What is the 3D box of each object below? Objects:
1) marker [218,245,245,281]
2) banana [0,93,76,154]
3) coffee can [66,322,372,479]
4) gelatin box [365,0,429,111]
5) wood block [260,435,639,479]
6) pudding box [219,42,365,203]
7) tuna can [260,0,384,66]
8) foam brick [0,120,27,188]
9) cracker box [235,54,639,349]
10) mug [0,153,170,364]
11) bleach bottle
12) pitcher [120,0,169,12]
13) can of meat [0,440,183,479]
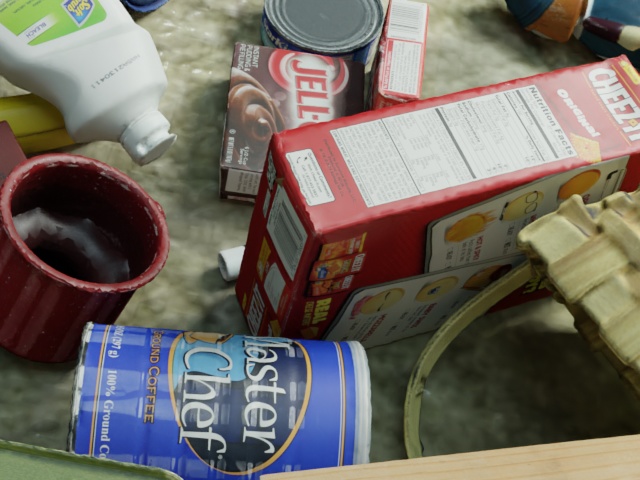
[{"bbox_3d":[-0.004,0.001,0.665,0.121,0.020,0.020,-16,61,-19],"label":"marker"},{"bbox_3d":[-0.194,-0.082,0.677,0.197,0.037,0.070,-16,47,-21],"label":"banana"},{"bbox_3d":[-0.052,0.097,0.541,0.140,0.103,0.103,5,56,-7],"label":"coffee can"},{"bbox_3d":[0.048,-0.104,0.711,0.030,0.073,0.089,10,57,-2],"label":"gelatin box"},{"bbox_3d":[0.082,0.145,0.438,0.206,0.091,0.090,-6,23,-2],"label":"wood block"},{"bbox_3d":[-0.018,-0.074,0.699,0.090,0.039,0.113,7,56,-6],"label":"pudding box"},{"bbox_3d":[0.001,-0.154,0.759,0.086,0.034,0.086,5,56,-7],"label":"tuna can"},{"bbox_3d":[-0.208,-0.025,0.625,0.078,0.051,0.053,-22,64,-22],"label":"foam brick"},{"bbox_3d":[0.068,-0.012,0.599,0.213,0.164,0.072,-15,63,-19],"label":"cracker box"},{"bbox_3d":[-0.134,0.010,0.590,0.093,0.082,0.117,46,40,10],"label":"mug"},{"bbox_3d":[-0.184,-0.142,0.642,0.102,0.068,0.251,-40,85,-14],"label":"bleach bottle"},{"bbox_3d":[-0.192,-0.272,0.754,0.243,0.149,0.145,29,78,12],"label":"pitcher"},{"bbox_3d":[-0.106,0.133,0.452,0.102,0.084,0.057,11,55,-3],"label":"can of meat"}]
